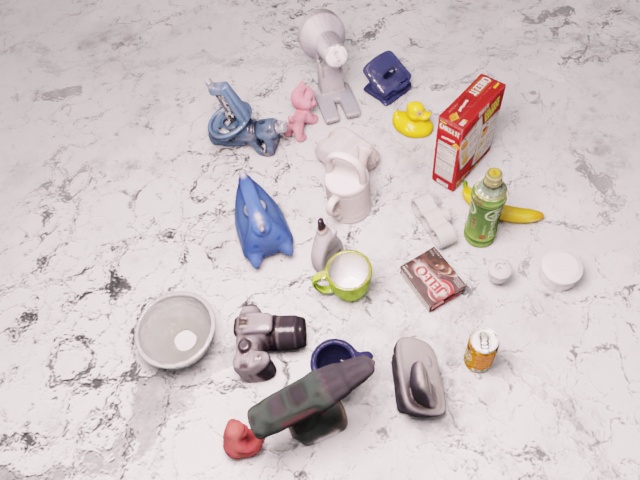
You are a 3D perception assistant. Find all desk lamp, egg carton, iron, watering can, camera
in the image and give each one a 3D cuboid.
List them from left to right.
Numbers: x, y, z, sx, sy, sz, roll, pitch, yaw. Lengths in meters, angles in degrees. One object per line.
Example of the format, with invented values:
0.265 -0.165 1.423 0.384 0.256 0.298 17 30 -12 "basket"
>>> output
-0.147 -0.074 1.280 0.118 0.142 0.258 -21 59 -6 "iron"
-0.098 0.196 1.132 0.136 0.101 0.143 -3 58 5 "camera"
0.028 -0.442 1.442 0.118 0.214 0.203 -18 58 -4 "desk lamp"
0.063 -0.206 1.379 0.150 0.069 0.107 38 69 25 "egg carton"
0.061 -0.134 1.262 0.100 0.194 0.173 4 59 9 "watering can"

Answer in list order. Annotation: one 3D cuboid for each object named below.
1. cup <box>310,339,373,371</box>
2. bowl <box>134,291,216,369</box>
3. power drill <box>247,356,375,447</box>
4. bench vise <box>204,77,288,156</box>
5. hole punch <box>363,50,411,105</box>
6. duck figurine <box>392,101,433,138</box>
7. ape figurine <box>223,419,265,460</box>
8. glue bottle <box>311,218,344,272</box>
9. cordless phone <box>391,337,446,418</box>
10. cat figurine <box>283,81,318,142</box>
0.044 0.243 1.091 0.117 0.095 0.091 -13 58 -1 "cup"
-0.286 0.193 1.171 0.167 0.075 0.167 -3 58 5 "bowl"
-0.007 0.288 1.002 0.230 0.209 0.075 -23 59 -8 "power drill"
-0.185 -0.307 1.381 0.207 0.220 0.121 -6 58 3 "bench vise"
0.177 -0.423 1.486 0.109 0.091 0.101 -40 62 -17 "hole punch"
0.229 -0.307 1.412 0.104 0.086 0.077 20 63 18 "duck figurine"
-0.147 0.357 1.044 0.076 0.092 0.077 -31 60 -12 "ape figurine"
0.011 0.004 1.195 0.037 0.173 0.078 36 69 25 "glue bottle"
0.177 0.232 1.029 0.094 0.185 0.147 -10 58 1 "cordless phone"
-0.050 -0.333 1.441 0.067 0.118 0.128 18 62 17 "cat figurine"
